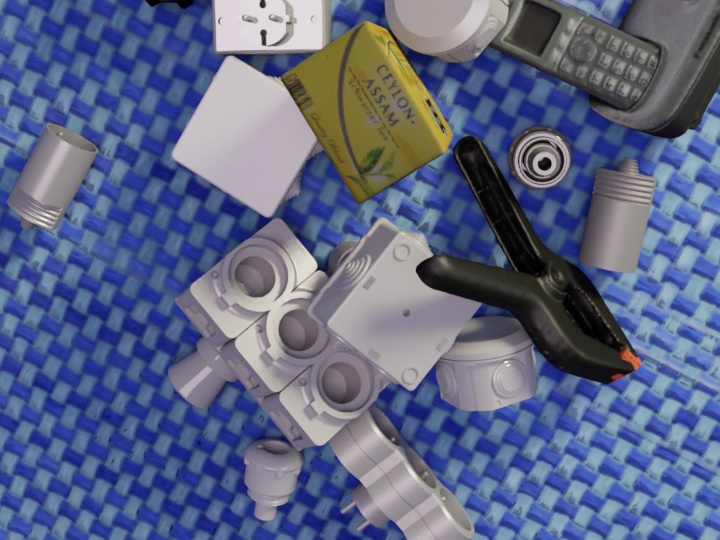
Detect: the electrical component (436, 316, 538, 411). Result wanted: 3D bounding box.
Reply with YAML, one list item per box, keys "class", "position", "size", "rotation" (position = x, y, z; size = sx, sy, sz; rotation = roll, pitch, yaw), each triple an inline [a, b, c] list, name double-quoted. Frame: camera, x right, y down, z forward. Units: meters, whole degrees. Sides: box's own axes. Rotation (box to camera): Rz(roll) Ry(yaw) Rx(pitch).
- class: "electrical component"
  position: [0.094, 0.068, 0.805]
  size: [0.080, 0.080, 0.051]
  rotation: [-7, 104, 7]

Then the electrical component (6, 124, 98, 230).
- class: "electrical component"
  position: [-0.241, -0.067, 0.834]
  size: [0.043, 0.043, 0.081]
  rotation: [32, 102, 0]

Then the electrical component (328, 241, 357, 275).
- class: "electrical component"
  position: [0.000, 0.000, 0.808]
  size: [0.044, 0.065, 0.044]
  rotation: [-3, 102, -16]

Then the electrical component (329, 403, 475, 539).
- class: "electrical component"
  position: [0.019, 0.176, 0.845]
  size: [0.074, 0.052, 0.138]
  rotation: [-39, 94, 11]

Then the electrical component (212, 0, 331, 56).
- class: "electrical component"
  position: [-0.067, -0.181, 0.779]
  size: [0.083, 0.075, 0.047]
  rotation: [0, 100, 6]

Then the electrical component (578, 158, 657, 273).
- class: "electrical component"
  position: [0.191, -0.042, 0.793]
  size: [0.043, 0.043, 0.081]
  rotation: [11, 101, 4]

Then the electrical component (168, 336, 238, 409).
- class: "electrical component"
  position: [-0.116, 0.075, 0.845]
  size: [0.055, 0.045, 0.045]
  rotation: [-43, 93, 11]

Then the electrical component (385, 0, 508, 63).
- class: "electrical component"
  position: [0.063, -0.189, 0.764]
  size: [0.080, 0.051, 0.080]
  rotation: [-2, 86, 27]

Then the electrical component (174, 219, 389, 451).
- class: "electrical component"
  position: [-0.053, 0.048, 0.805]
  size: [0.089, 0.062, 0.150]
  rotation: [-41, 95, -24]

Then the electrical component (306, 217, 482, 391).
- class: "electrical component"
  position: [0.026, 0.025, 0.759]
  size: [0.100, 0.048, 0.099]
  rotation: [39, 88, -20]

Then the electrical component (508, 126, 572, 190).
- class: "electrical component"
  position: [0.132, -0.080, 0.782]
  size: [0.048, 0.062, 0.048]
  rotation: [1, 100, 6]

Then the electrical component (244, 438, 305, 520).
- class: "electrical component"
  position: [-0.072, 0.169, 0.858]
  size: [0.048, 0.048, 0.062]
  rotation: [12, 108, 4]

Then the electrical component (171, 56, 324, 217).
- class: "electrical component"
  position: [-0.079, -0.101, 0.808]
  size: [0.100, 0.048, 0.099]
  rotation: [32, 102, 0]
